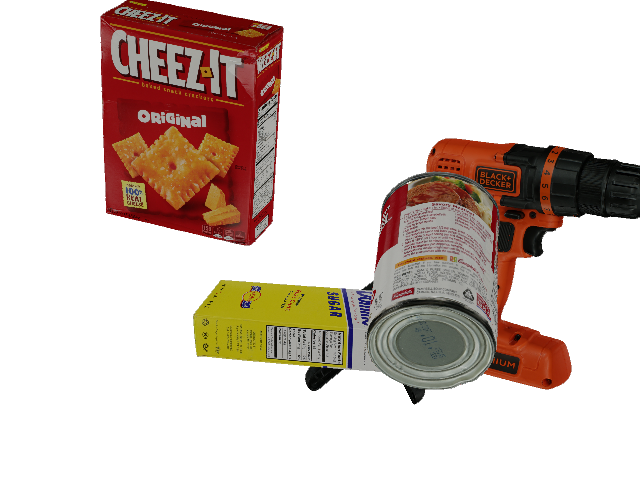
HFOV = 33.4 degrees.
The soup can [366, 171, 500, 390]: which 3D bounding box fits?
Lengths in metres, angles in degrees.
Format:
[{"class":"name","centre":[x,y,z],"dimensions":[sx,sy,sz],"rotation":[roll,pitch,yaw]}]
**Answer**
[{"class":"soup can","centre":[0.062,0.021,0.575],"dimensions":[0.068,0.068,0.102],"rotation":[0,43,10]}]

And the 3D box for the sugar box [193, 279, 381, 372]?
[{"class":"sugar box","centre":[-0.013,0.072,0.918],"dimensions":[0.176,0.048,0.093],"rotation":[1,18,10]}]

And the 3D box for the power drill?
[{"class":"power drill","centre":[0.167,0.017,0.838],"dimensions":[0.185,0.188,0.057],"rotation":[12,17,32]}]

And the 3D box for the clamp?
[{"class":"clamp","centre":[0.069,0.100,1.098],"dimensions":[0.120,0.171,0.039],"rotation":[16,-39,18]}]

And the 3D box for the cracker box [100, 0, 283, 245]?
[{"class":"cracker box","centre":[-0.128,-0.113,1.043],"dimensions":[0.164,0.214,0.072],"rotation":[14,32,15]}]
